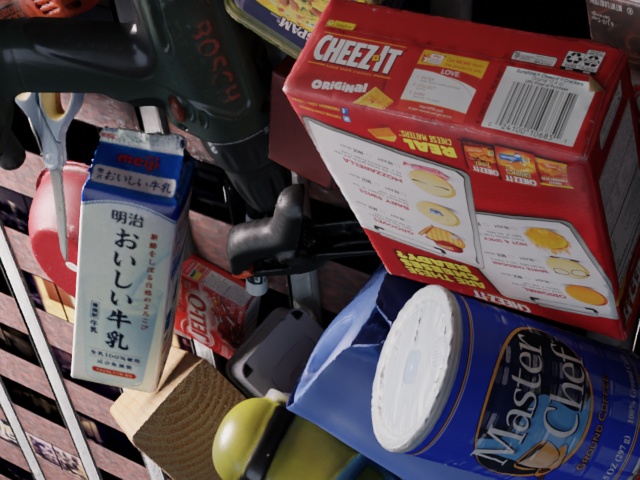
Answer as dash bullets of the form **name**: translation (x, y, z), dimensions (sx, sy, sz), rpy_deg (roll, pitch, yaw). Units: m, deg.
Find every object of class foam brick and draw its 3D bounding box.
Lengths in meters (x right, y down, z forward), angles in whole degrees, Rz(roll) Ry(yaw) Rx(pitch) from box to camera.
- **foam brick**: translation (0.002, -0.083, 0.689), dimensions (0.051, 0.053, 0.078), rpy_deg (25, 141, 17)

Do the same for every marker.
- **marker**: translation (-0.051, 0.000, 0.850), dimensions (0.020, 0.020, 0.121), rpy_deg (24, 142, 18)

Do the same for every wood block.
- **wood block**: translation (-0.120, 0.161, 0.960), dimensions (0.091, 0.090, 0.206), rpy_deg (45, 167, -10)

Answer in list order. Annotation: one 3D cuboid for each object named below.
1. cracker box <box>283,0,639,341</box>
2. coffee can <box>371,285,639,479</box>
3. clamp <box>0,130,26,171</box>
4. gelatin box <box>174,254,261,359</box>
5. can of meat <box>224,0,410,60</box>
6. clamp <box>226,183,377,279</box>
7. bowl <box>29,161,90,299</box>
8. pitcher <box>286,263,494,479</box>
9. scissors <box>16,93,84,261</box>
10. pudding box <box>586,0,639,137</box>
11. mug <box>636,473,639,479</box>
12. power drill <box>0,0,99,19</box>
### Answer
- **cracker box**: translation (0.094, -0.034, 0.599), dimensions (0.164, 0.072, 0.213), rpy_deg (16, 160, 28)
- **coffee can**: translation (0.116, 0.096, 0.653), dimensions (0.140, 0.102, 0.103), rpy_deg (19, 147, -16)
- **clamp**: translation (-0.293, -0.141, 0.821), dimensions (0.164, 0.036, 0.210), rpy_deg (47, 164, 5)
- **gelatin box**: translation (-0.092, 0.063, 0.944), dimensions (0.073, 0.030, 0.089), rpy_deg (28, 142, 14)
- **can of meat**: translation (0.004, -0.151, 0.611), dimensions (0.102, 0.057, 0.084), rpy_deg (34, 141, 5)
- **clamp**: translation (-0.005, 0.001, 0.773), dimensions (0.120, 0.039, 0.172), rpy_deg (17, 161, -23)
- **bowl**: translation (-0.207, 0.008, 0.961), dimensions (0.162, 0.055, 0.162), rpy_deg (22, 141, 19)
- **pitcher**: translation (0.105, 0.133, 0.786), dimensions (0.243, 0.149, 0.145), rpy_deg (35, 119, -2)
- **scissors**: translation (-0.230, -0.083, 0.874), dimensions (0.096, 0.016, 0.202), rpy_deg (33, 129, 21)
- **pudding box**: translation (0.186, -0.079, 0.520), dimensions (0.114, 0.039, 0.090), rpy_deg (35, 151, 48)
- **mug**: translation (0.272, 0.160, 0.707), dimensions (0.117, 0.093, 0.082), rpy_deg (12, 158, -25)
- **power drill**: translation (-0.251, -0.224, 0.748), dimensions (0.185, 0.057, 0.187), rpy_deg (-4, 129, 47)
